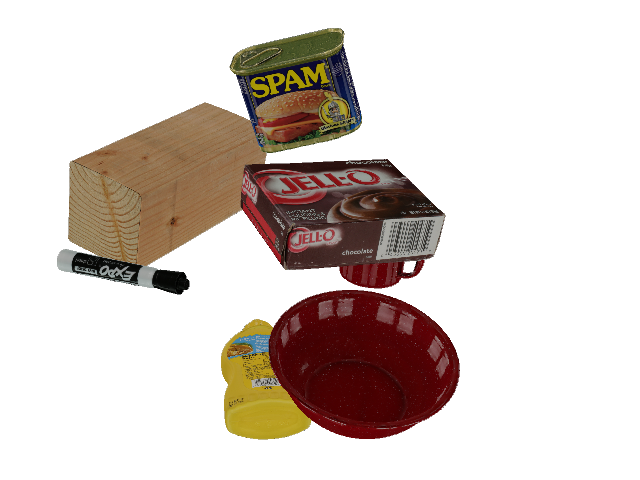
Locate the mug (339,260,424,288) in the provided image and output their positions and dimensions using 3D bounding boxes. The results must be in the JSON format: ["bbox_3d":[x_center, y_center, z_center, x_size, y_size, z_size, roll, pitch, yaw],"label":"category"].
[{"bbox_3d":[0.077,0.011,1.338,0.117,0.081,0.093,18,27,26],"label":"mug"}]

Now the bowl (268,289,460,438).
[{"bbox_3d":[0.034,0.115,0.907,0.162,0.055,0.162,5,39,-4],"label":"bowl"}]

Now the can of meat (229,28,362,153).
[{"bbox_3d":[-0.019,-0.131,0.945,0.102,0.084,0.057,-11,30,11],"label":"can of meat"}]

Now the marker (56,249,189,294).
[{"bbox_3d":[-0.163,0.026,0.883,0.121,0.020,0.020,10,4,21],"label":"marker"}]

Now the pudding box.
[{"bbox_3d":[0.013,-0.020,0.715,0.113,0.039,0.090,-2,30,-24],"label":"pudding box"}]

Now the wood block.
[{"bbox_3d":[-0.150,-0.059,1.084,0.090,0.091,0.205,25,34,23],"label":"wood block"}]

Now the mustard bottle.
[{"bbox_3d":[-0.067,0.150,1.241,0.096,0.058,0.191,-4,30,-6],"label":"mustard bottle"}]
